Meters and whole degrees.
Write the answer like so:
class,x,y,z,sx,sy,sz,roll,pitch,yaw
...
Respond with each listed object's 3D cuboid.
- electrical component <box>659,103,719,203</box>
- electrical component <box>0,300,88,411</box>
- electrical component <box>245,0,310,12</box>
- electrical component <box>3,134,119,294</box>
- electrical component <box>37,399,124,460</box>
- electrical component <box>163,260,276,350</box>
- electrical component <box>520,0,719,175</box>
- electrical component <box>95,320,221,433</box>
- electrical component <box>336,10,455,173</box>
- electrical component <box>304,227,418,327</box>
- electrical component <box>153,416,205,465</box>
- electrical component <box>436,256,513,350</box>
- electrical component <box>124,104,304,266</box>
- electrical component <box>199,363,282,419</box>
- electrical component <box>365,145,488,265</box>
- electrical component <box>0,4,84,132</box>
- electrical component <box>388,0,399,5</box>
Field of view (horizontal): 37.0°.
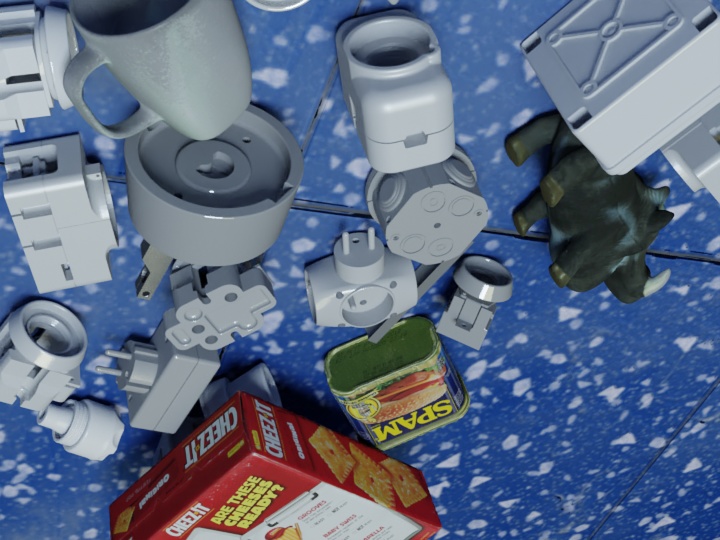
class,x,y,z,sx,sy,sz,roll,pitch,yaw
electrical component,0.240,-0.092,0.747,0.056,0.089,0.050,-38,133,19
electrical component,-0.229,0.058,0.760,0.078,0.058,0.057,23,125,-35
electrical component,-0.048,-0.178,0.589,0.058,0.057,0.078,-12,136,-8
electrical component,-0.187,-0.036,0.686,0.056,0.050,0.089,-11,135,-8
electrical component,-0.219,0.120,0.833,0.062,0.043,0.043,28,120,-35
electrical component,-0.102,0.014,0.759,0.078,0.057,0.058,-26,136,7
electrical component,0.170,-0.133,0.672,0.109,0.108,0.056,-39,130,19
electrical component,-0.159,0.074,0.806,0.076,0.047,0.083,15,126,-31
electrical component,0.020,-0.113,0.649,0.054,0.095,0.059,-14,136,-5
electrical component,0.000,0.000,0.789,0.077,0.044,0.079,-11,135,-9
electrical component,-0.122,0.162,0.900,0.095,0.053,0.059,6,130,-24
electrical component,0.090,0.023,0.836,0.048,0.066,0.055,24,121,7
electrical component,-0.093,-0.050,0.667,0.108,0.108,0.060,-1,139,-18
electrical component,-0.095,0.104,0.858,0.055,0.045,0.045,-21,136,2
electrical component,0.047,-0.047,0.754,0.080,0.051,0.080,-10,135,-10
electrical component,-0.188,-0.116,0.602,0.057,0.058,0.078,-8,135,-7
electrical component,0.030,-0.190,0.617,0.065,0.044,0.044,-38,133,12
